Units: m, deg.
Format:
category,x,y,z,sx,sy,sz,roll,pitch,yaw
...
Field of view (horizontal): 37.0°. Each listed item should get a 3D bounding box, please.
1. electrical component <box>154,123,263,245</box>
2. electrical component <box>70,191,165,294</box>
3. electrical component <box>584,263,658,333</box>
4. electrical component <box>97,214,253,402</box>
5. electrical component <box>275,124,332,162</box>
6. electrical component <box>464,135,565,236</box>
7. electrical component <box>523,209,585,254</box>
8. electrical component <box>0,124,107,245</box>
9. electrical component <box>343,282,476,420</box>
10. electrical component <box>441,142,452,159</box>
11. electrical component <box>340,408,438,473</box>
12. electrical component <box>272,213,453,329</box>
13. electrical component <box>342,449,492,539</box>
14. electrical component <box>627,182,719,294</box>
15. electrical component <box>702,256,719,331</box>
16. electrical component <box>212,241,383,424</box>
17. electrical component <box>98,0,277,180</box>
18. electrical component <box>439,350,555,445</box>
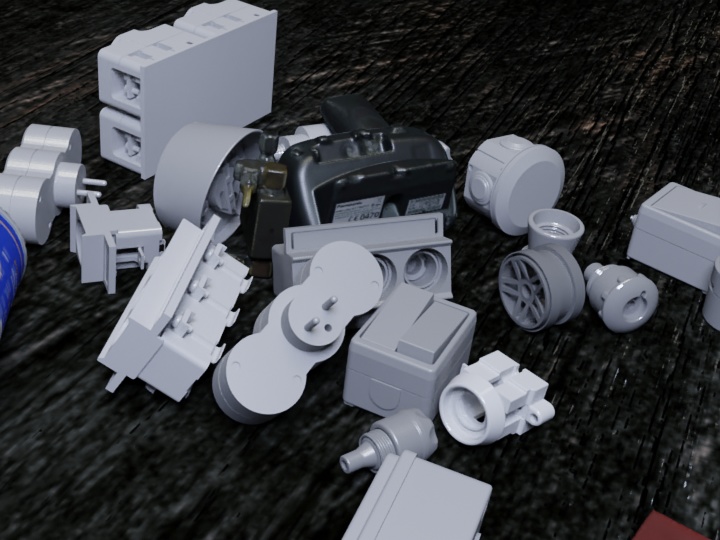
category,x,y,z,sx,sy,sz,roll,pitch,yaw
electrical component,-0.114,-0.068,0.846,0.064,0.099,0.099,16,34,24
electrical component,-0.184,-0.023,0.817,0.064,0.042,0.081,-6,37,-25
electrical component,0.196,0.016,0.830,0.048,0.048,0.062,-6,29,-19
electrical component,-0.121,0.027,0.727,0.063,0.078,0.121,34,32,-13
electrical component,-0.042,-0.109,0.970,0.081,0.043,0.043,-11,38,-24
electrical component,0.132,-0.074,0.920,0.080,0.080,0.051,-18,36,-33
electrical component,0.151,-0.014,0.855,0.045,0.055,0.045,5,34,-3
electrical component,-0.243,-0.069,0.864,0.074,0.052,0.138,6,33,-2
electrical component,0.037,0.052,0.729,0.062,0.061,0.096,20,36,18
electrical component,0.050,-0.105,0.982,0.062,0.043,0.043,31,40,33
electrical component,0.016,0.109,0.663,0.061,0.035,0.035,-18,41,-30
electrical component,0.000,0.000,0.796,0.121,0.078,0.063,-7,14,-20
electrical component,0.015,0.163,0.517,0.056,0.108,0.108,19,35,12
electrical component,0.272,-0.033,0.901,0.096,0.061,0.062,28,39,29
electrical component,0.298,0.020,0.838,0.055,0.047,0.055,5,34,-3
electrical component,-0.034,0.035,0.689,0.052,0.074,0.138,42,62,-4
electrical component,-0.158,-0.172,0.987,0.060,0.105,0.186,24,37,23
electrical component,0.085,0.086,0.703,0.055,0.048,0.066,-18,41,-43
